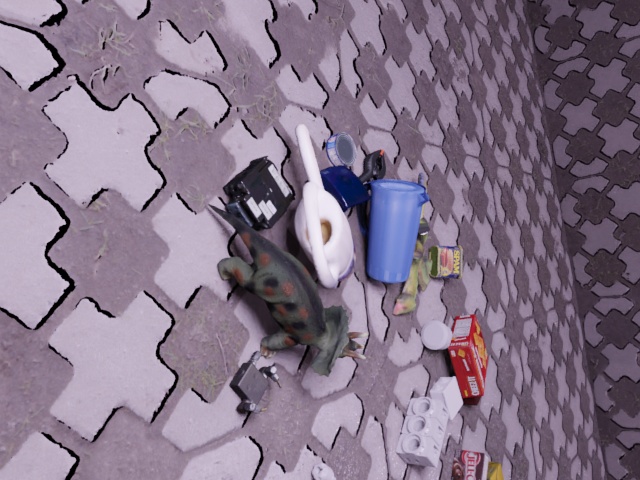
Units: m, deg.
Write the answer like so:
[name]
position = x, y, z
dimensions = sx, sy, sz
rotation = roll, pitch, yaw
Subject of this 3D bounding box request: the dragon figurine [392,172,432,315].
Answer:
[dragon figurine]
position = 0.273, 0.026, 1.461
dimensions = 0.419, 0.122, 0.237
rotation = -65, 146, -35

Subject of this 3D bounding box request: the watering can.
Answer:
[watering can]
position = 0.003, -0.054, 1.074
dimensions = 0.220, 0.104, 0.355
rotation = 63, 18, -61
